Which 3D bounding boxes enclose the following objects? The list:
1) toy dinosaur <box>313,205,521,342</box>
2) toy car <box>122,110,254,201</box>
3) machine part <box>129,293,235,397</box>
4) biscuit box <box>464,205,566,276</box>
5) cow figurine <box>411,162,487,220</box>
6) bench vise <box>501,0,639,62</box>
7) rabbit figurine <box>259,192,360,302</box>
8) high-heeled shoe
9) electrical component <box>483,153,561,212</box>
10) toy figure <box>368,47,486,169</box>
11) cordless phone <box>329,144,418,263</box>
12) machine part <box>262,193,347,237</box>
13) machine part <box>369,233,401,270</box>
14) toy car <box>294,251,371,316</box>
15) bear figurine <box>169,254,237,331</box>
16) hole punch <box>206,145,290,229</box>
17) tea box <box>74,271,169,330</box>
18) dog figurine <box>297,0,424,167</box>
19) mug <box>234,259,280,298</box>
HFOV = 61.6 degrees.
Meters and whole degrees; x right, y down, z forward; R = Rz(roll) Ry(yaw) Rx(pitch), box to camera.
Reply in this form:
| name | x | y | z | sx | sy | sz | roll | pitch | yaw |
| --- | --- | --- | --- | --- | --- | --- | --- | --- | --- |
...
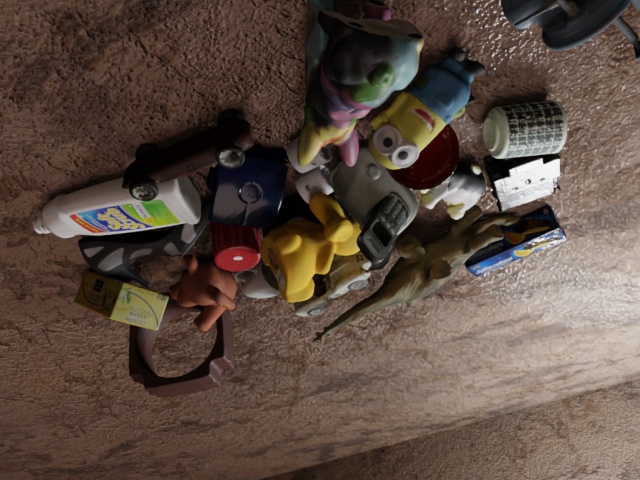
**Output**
| name | x | y | z | sx | sy | sz | roll | pitch | yaw |
| --- | --- | --- | --- | --- | --- | --- | --- | --- | --- |
| toy dinosaur | 0.192 | 0.062 | 1.036 | 0.471 | 0.105 | 0.198 | -25 | 158 | -15 |
| toy car | -0.184 | -0.114 | 0.751 | 0.202 | 0.089 | 0.053 | -20 | 141 | 13 |
| machine part | -0.284 | 0.211 | 1.110 | 0.202 | 0.201 | 0.087 | -13 | 149 | 3 |
| biscuit box | 0.394 | 0.006 | 1.112 | 0.203 | 0.063 | 0.059 | -28 | 142 | 24 |
| cow figurine | 0.208 | -0.101 | 0.897 | 0.167 | 0.068 | 0.098 | 17 | 133 | -40 |
| bench vise | 0.340 | -0.281 | 0.599 | 0.240 | 0.129 | 0.223 | 33 | 138 | -24 |
| rabbit figurine | -0.002 | -0.003 | 0.876 | 0.173 | 0.122 | 0.162 | -15 | 143 | -22 |
| high-heeled shoe | -0.292 | -0.020 | 0.910 | 0.145 | 0.086 | 0.248 | 42 | 107 | -14 |
| electrical component | 0.347 | -0.118 | 0.919 | 0.115 | 0.058 | 0.134 | -20 | 145 | 12 |
| toy figure | 0.142 | -0.173 | 0.734 | 0.180 | 0.082 | 0.089 | -50 | 165 | 11 |
| cordless phone | 0.066 | -0.050 | 0.801 | 0.089 | 0.184 | 0.146 | -32 | 102 | 31 |
| machine part | -0.017 | -0.016 | 0.974 | 0.179 | 0.056 | 0.179 | -7 | 146 | -5 |
| machine part | 0.108 | -0.018 | 0.987 | 0.079 | 0.079 | 0.243 | -3 | 146 | -10 |
| toy car | 0.019 | 0.078 | 1.002 | 0.056 | 0.073 | 0.202 | 17 | 139 | -37 |
| bear figurine | -0.220 | 0.097 | 0.981 | 0.132 | 0.120 | 0.196 | -41 | 178 | 2 |
| hole punch | -0.113 | -0.082 | 0.823 | 0.142 | 0.092 | 0.115 | 8 | 139 | -19 |
| tea box | -0.367 | 0.109 | 0.985 | 0.098 | 0.068 | 0.170 | 26 | 167 | -41 |
| dog figurine | 0.033 | -0.171 | 0.657 | 0.108 | 0.192 | 0.219 | -5 | 131 | -19 |
| mug | -0.120 | 0.077 | 1.066 | 0.109 | 0.081 | 0.107 | 10 | 151 | -34 |
